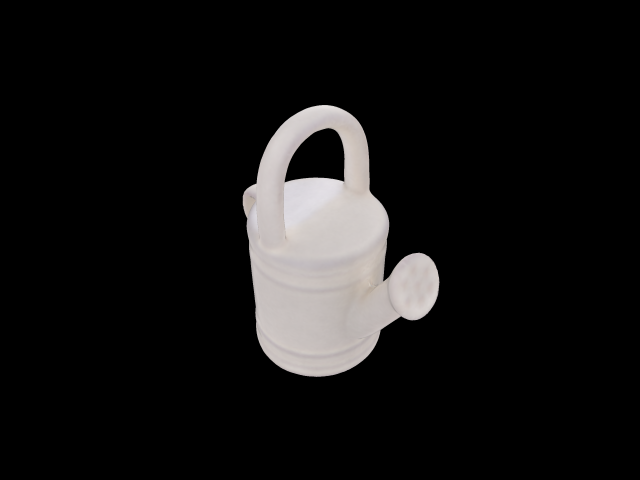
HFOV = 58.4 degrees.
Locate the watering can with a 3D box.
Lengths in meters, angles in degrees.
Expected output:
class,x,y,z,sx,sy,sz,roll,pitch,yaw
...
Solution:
class,x,y,z,sx,sy,sz,roll,pitch,yaw
watering can,0.005,0.000,0.401,0.172,0.194,0.101,17,43,19
